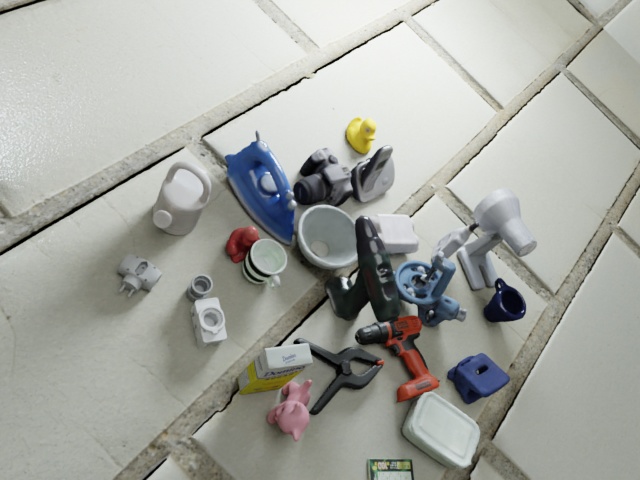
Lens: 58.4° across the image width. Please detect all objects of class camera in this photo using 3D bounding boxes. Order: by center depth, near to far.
[{"bbox_3d":[-0.001,-0.152,1.428,0.137,0.100,0.143,-22,75,-34],"label":"camera"}]

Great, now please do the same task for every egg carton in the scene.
[{"bbox_3d":[0.181,-0.013,1.463,0.151,0.069,0.107,0,64,-27],"label":"egg carton"}]

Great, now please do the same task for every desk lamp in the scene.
[{"bbox_3d":[0.465,-0.002,1.510,0.118,0.213,0.203,-7,67,-29],"label":"desk lamp"}]

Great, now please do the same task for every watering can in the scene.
[{"bbox_3d":[-0.284,-0.089,1.193,0.101,0.193,0.173,15,58,-18],"label":"watering can"}]

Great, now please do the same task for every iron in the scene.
[{"bbox_3d":[-0.112,-0.124,1.332,0.119,0.141,0.258,-25,77,-34],"label":"iron"}]

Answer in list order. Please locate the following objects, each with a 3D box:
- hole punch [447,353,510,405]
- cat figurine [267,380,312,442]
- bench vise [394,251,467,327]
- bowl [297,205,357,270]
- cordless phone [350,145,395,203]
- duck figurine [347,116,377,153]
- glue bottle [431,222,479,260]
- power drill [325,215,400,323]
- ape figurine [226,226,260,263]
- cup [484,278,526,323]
[{"bbox_3d":[0.378,0.325,1.365,0.109,0.091,0.101,-21,74,-33],"label":"hole punch"},{"bbox_3d":[-0.049,0.333,1.130,0.067,0.117,0.128,33,54,-6],"label":"cat figurine"},{"bbox_3d":[0.275,0.105,1.353,0.208,0.219,0.121,21,56,-15],"label":"bench vise"},{"bbox_3d":[0.013,0.005,1.365,0.168,0.074,0.167,12,59,-21],"label":"bowl"},{"bbox_3d":[0.158,-0.188,1.475,0.148,0.184,0.094,-32,81,-35],"label":"cordless phone"},{"bbox_3d":[0.123,-0.304,1.581,0.078,0.086,0.104,-5,67,-29],"label":"duck figurine"},{"bbox_3d":[0.354,-0.001,1.479,0.037,0.173,0.078,34,54,-6],"label":"glue bottle"},{"bbox_3d":[0.092,0.087,1.278,0.076,0.208,0.229,-12,70,-31],"label":"power drill"},{"bbox_3d":[-0.164,0.000,1.268,0.078,0.092,0.076,5,62,-24],"label":"ape figurine"},{"bbox_3d":[0.467,0.166,1.494,0.092,0.094,0.117,-9,68,-30],"label":"cup"}]
